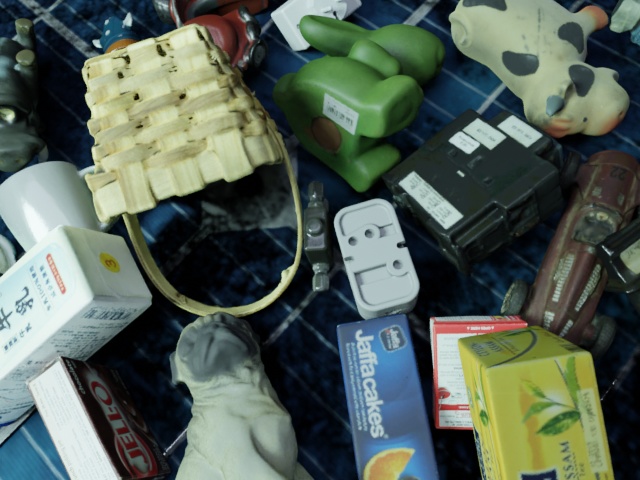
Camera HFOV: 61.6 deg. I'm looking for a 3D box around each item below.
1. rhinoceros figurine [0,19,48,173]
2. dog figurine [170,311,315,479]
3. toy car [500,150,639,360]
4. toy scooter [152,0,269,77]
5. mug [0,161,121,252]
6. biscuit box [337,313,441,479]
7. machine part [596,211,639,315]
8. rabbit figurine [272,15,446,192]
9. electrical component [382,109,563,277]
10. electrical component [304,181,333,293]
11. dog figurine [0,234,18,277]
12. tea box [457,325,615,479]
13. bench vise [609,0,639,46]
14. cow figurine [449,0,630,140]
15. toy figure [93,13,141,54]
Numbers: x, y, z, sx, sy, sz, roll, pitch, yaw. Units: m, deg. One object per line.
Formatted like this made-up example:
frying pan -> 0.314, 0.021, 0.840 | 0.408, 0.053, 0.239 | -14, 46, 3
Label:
rhinoceros figurine -> -0.333, -0.154, 0.566 | 0.073, 0.112, 0.190 | -6, 52, -25
dog figurine -> -0.088, 0.171, 0.429 | 0.172, 0.121, 0.191 | -37, 56, -10
toy car -> 0.227, 0.009, 0.463 | 0.089, 0.053, 0.202 | 26, 74, 13
toy scooter -> -0.105, -0.236, 0.585 | 0.135, 0.075, 0.184 | -20, 64, -1
mug -> -0.239, -0.016, 0.522 | 0.109, 0.080, 0.107 | -30, 80, -11
biscuit box -> 0.058, 0.163, 0.422 | 0.063, 0.059, 0.202 | -10, 69, 3
machine part -> 0.269, 0.048, 0.419 | 0.084, 0.039, 0.139 | -32, 92, -27
rabbit figurine -> 0.046, -0.152, 0.531 | 0.159, 0.121, 0.170 | 31, 58, 24
electrical component -> 0.141, -0.051, 0.472 | 0.134, 0.058, 0.115 | -36, 51, 1
electrical component -> -0.001, -0.001, 0.488 | 0.021, 0.063, 0.094 | -2, 71, 6
dog figurine -> -0.400, 0.086, 0.493 | 0.219, 0.191, 0.108 | -47, 71, 26
tea box -> 0.148, 0.152, 0.367 | 0.068, 0.098, 0.169 | -11, 88, 3
bench vise -> 0.351, -0.135, 0.452 | 0.224, 0.129, 0.240 | 32, 57, -2
cow figurine -> 0.207, -0.172, 0.515 | 0.127, 0.085, 0.195 | -40, 72, -14
toy figure -> -0.212, -0.178, 0.585 | 0.064, 0.057, 0.154 | -12, 64, -4
